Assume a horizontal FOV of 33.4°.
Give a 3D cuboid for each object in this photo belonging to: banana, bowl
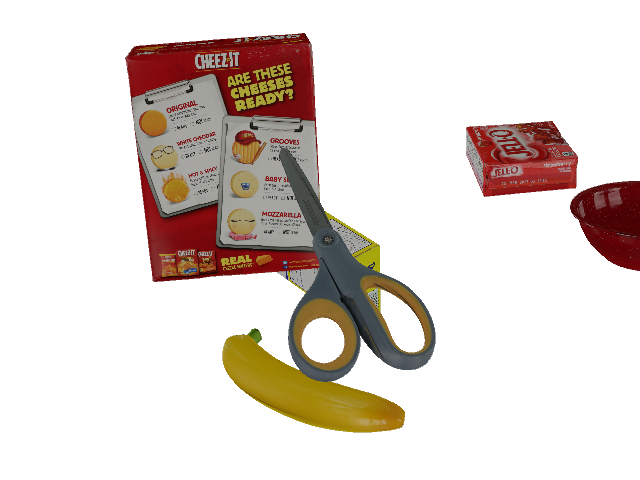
[{"bbox_3d":[-0.022,0.111,0.849,0.069,0.037,0.198,-25,32,-32],"label":"banana"},{"bbox_3d":[0.341,-0.011,1.107,0.162,0.055,0.162,-3,23,1],"label":"bowl"}]

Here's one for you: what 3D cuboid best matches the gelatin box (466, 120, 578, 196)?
[{"bbox_3d":[0.159,-0.067,0.853,0.073,0.030,0.089,-4,25,0],"label":"gelatin box"}]

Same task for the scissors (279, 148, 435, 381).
[{"bbox_3d":[-0.007,0.016,0.680,0.096,0.016,0.202,-28,53,-21],"label":"scissors"}]

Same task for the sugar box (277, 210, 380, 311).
[{"bbox_3d":[-0.007,0.011,1.156,0.048,0.093,0.176,-25,41,-29],"label":"sugar box"}]

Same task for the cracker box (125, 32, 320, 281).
[{"bbox_3d":[-0.084,-0.076,0.987,0.164,0.214,0.072,-5,20,-3],"label":"cracker box"}]
